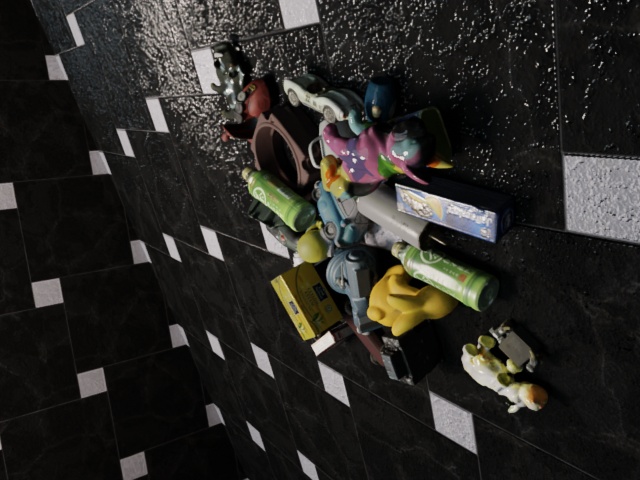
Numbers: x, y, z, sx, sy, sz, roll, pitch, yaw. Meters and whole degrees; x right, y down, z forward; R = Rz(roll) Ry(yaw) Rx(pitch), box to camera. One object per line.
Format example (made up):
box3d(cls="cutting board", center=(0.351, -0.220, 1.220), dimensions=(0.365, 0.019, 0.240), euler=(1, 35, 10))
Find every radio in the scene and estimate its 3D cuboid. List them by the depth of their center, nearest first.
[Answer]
box3d(cls="radio", center=(-0.008, 0.159, 1.448), dimensions=(0.131, 0.073, 0.229), euler=(42, 143, 27))

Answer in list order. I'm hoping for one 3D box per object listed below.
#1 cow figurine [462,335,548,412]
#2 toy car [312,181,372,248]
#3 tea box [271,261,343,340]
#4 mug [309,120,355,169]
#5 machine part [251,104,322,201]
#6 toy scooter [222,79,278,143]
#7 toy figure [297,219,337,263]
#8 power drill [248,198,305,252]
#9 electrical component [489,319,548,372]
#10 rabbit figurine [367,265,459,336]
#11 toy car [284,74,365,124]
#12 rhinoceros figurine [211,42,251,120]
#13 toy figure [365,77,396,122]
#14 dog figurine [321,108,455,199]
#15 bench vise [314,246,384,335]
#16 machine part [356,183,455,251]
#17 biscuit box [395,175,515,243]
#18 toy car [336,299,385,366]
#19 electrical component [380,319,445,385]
box3d(cls="cow figurine", center=(0.341, 0.265, 1.008), dimensions=(0.168, 0.068, 0.098), euler=(44, 150, 35))
box3d(cls="toy car", center=(0.059, -0.070, 1.158), dimensions=(0.103, 0.109, 0.161), euler=(-31, 74, 35))
box3d(cls="tea box", center=(-0.033, 0.146, 1.313), dimensions=(0.169, 0.098, 0.068), euler=(58, 147, 3))
box3d(cls="mug", center=(0.027, -0.194, 1.097), dimensions=(0.081, 0.110, 0.107), euler=(175, 79, -78))
box3d(cls="machine part", center=(-0.072, -0.196, 1.259), dimensions=(0.201, 0.087, 0.201), euler=(55, 149, 15))
box3d(cls="toy scooter", center=(-0.174, -0.295, 1.288), dimensions=(0.075, 0.135, 0.183), euler=(48, 145, 27))
box3d(cls="toy figure", center=(-0.001, 0.000, 1.228), dimensions=(0.082, 0.089, 0.180), euler=(47, -168, -10))
box3d(cls="power drill", center=(-0.098, -0.034, 1.364), dimensions=(0.232, 0.086, 0.207), euler=(30, 164, 34))
box3d(cls="electrical component", center=(0.350, 0.187, 0.956), dimensions=(0.102, 0.045, 0.078), euler=(51, 146, 19))
box3d(cls="rabbit figurine", center=(0.187, 0.119, 1.075), dimensions=(0.173, 0.162, 0.121), euler=(-4, 98, 39))
box3d(cls="toy car", center=(0.006, -0.286, 1.078), dimensions=(0.202, 0.073, 0.056), euler=(35, 141, 39))
box3d(cls="rhinoceros figurine", center=(-0.219, -0.392, 1.339), dimensions=(0.112, 0.073, 0.190), euler=(10, 122, 55))
box3d(cls="toy figure", center=(0.106, -0.220, 0.991), dimensions=(0.058, 0.064, 0.154), euler=(32, 138, 30))
box3d(cls="dog figurine", center=(0.110, -0.127, 0.905), dimensions=(0.219, 0.108, 0.191), euler=(29, 134, 34))
box3d(cls="bench vise", center=(0.079, 0.095, 1.232), dimensions=(0.223, 0.129, 0.241), euler=(66, 175, -33))
box3d(cls="machine part", center=(0.154, -0.049, 1.037), dimensions=(0.243, 0.079, 0.079), euler=(37, 141, 38))
box3d(cls="biscuit box", center=(0.227, -0.060, 0.917), dimensions=(0.203, 0.063, 0.059), euler=(23, 134, 41))
box3d(cls="toy car", center=(0.115, 0.226, 1.337), dimensions=(0.202, 0.053, 0.089), euler=(52, 159, 11))
box3d(cls="electrical component", center=(0.193, 0.239, 1.149), dimensions=(0.058, 0.134, 0.114), euler=(-5, 111, 58))
